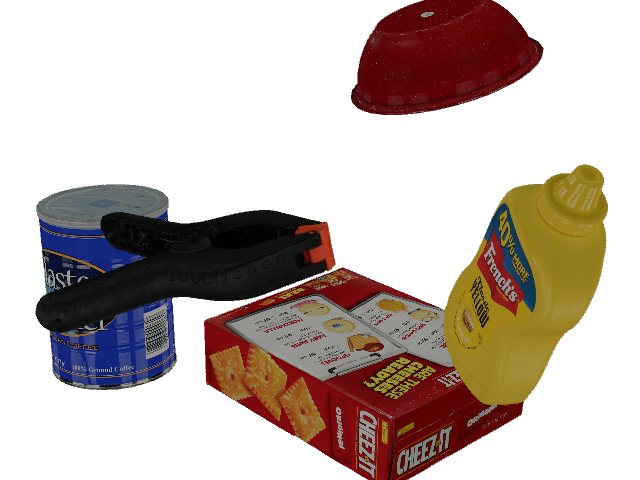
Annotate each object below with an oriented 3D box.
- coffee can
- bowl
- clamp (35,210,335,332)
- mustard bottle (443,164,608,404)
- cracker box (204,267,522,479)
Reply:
[{"bbox_3d":[-0.171,0.035,0.862,0.103,0.140,0.103,-1,18,0],"label":"coffee can"},{"bbox_3d":[0.096,-0.160,0.870,0.162,0.055,0.162,-15,25,7],"label":"bowl"},{"bbox_3d":[-0.080,0.016,0.628,0.172,0.039,0.120,-3,34,23],"label":"clamp"},{"bbox_3d":[0.136,0.021,0.691,0.058,0.096,0.192,1,-38,-16],"label":"mustard bottle"},{"bbox_3d":[0.034,0.103,0.866,0.163,0.072,0.214,-19,29,-40],"label":"cracker box"}]
